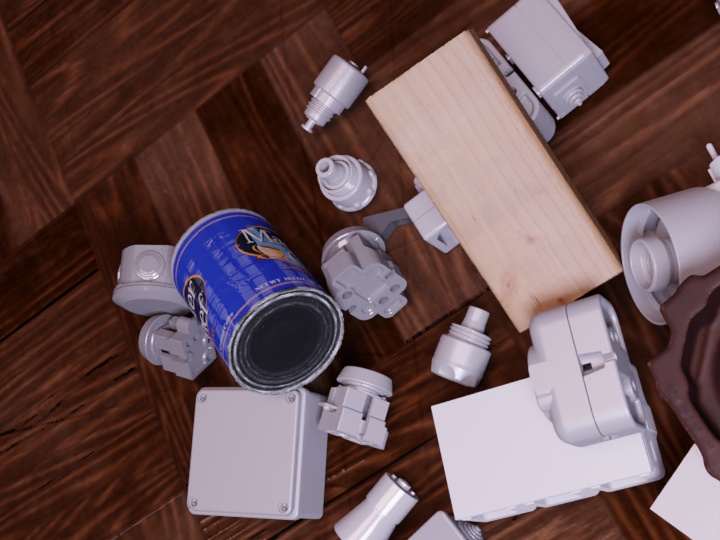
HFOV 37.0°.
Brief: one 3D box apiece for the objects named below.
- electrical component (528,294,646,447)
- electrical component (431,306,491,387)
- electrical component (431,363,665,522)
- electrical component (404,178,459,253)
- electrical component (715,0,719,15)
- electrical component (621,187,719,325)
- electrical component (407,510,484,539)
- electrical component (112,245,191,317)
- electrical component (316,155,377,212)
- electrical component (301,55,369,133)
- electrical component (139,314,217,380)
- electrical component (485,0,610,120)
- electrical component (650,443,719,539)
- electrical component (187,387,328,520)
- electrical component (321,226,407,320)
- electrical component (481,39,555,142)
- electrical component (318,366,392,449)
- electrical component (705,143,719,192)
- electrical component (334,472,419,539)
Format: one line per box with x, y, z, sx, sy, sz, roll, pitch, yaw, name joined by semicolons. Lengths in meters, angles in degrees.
0.155;0.072;0.750;0.059;0.054;0.095;-19;69;22;electrical component
0.086;0.060;0.868;0.043;0.043;0.062;19;85;30;electrical component
0.142;0.129;0.810;0.150;0.062;0.089;-19;69;21;electrical component
0.071;-0.067;0.906;0.066;0.047;0.076;-37;63;14;electrical component
0.308;-0.186;0.807;0.061;0.062;0.096;-22;68;21;electrical component
0.234;-0.008;0.781;0.064;0.099;0.099;-10;69;-11;electrical component
0.067;0.247;0.826;0.099;0.048;0.099;-46;62;10;electrical component
-0.187;0.011;1.000;0.080;0.080;0.051;-7;69;26;electrical component
-0.017;-0.081;0.946;0.048;0.062;0.048;-7;74;25;electrical component
-0.026;-0.160;0.983;0.040;0.040;0.078;40;97;29;electrical component
-0.169;0.068;0.989;0.055;0.066;0.048;12;38;30;electrical component
0.160;-0.174;0.879;0.061;0.062;0.096;-39;63;13;electrical component
0.284;0.130;0.737;0.089;0.062;0.150;35;94;29;electrical component
-0.087;0.157;0.923;0.109;0.056;0.108;-3;76;26;electrical component
0.000;0.000;0.913;0.058;0.078;0.057;-42;43;17;electrical component
0.116;-0.138;0.894;0.054;0.059;0.095;-40;63;13;electrical component
-0.001;0.112;0.893;0.048;0.066;0.055;-13;57;61;electrical component
0.284;-0.067;0.796;0.066;0.047;0.076;-28;66;18;electrical component
0.016;0.197;0.870;0.044;0.044;0.065;40;92;29;electrical component
